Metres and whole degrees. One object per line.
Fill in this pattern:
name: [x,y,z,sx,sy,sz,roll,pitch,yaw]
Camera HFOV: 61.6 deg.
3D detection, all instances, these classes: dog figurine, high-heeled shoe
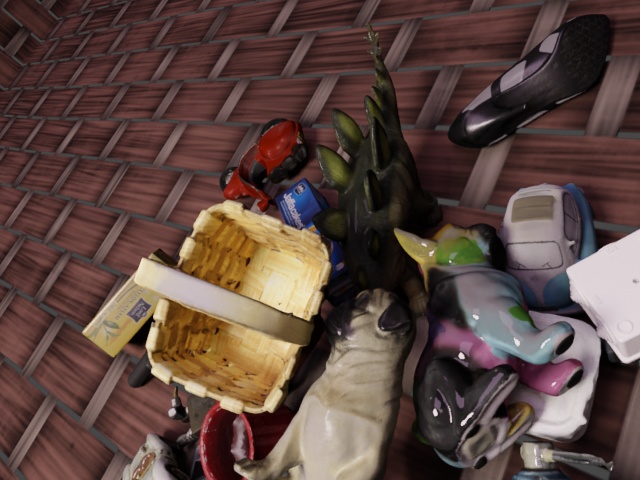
dog figurine: [0.036,0.155,0.478,0.121,0.172,0.190,24,63,20]
dog figurine: [0.129,0.077,0.521,0.191,0.108,0.219,-43,41,2]
high-heeled shoe: [0.285,-0.214,0.741,0.249,0.086,0.145,-41,11,-20]

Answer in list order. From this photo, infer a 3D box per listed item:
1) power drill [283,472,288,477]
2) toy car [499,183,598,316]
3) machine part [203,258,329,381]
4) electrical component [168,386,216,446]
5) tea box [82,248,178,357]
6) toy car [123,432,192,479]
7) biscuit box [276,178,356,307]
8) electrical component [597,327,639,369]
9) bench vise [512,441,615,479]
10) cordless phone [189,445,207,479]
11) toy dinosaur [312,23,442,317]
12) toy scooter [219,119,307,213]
power drill: [-0.030,0.319,0.474,0.086,0.232,0.207,-52,29,33]
toy car: [0.244,-0.004,0.582,0.109,0.102,0.161,-2,62,33]
machine part: [-0.087,0.093,0.720,0.201,0.087,0.201,-58,39,21]
electrical component: [-0.165,0.229,0.748,0.102,0.045,0.078,-31,41,13]
tea box: [-0.304,0.100,0.896,0.169,0.068,0.098,-50,10,-2]
toy car: [-0.210,0.303,0.678,0.073,0.056,0.202,-57,15,-13]
biscuit box: [-0.002,-0.002,0.783,0.063,0.059,0.203,-35,46,10]
electrical component: [0.331,0.072,0.499,0.134,0.058,0.115,-20,49,23]
bench vise: [0.134,0.274,0.422,0.241,0.129,0.223,-1,82,0]
cordless phone: [-0.104,0.299,0.646,0.146,0.088,0.184,-33,28,13]
toy dinosaur: [0.077,-0.068,0.679,0.105,0.198,0.471,-13,56,25]
toy scooter: [-0.087,-0.117,0.914,0.184,0.075,0.135,-42,45,8]
